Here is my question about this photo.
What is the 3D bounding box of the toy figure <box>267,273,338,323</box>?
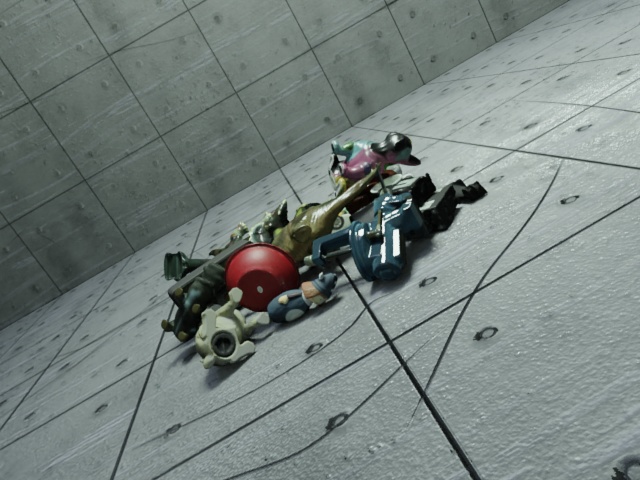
[{"bbox_3d":[-0.030,0.114,1.054,0.154,0.058,0.064,-28,-7,19],"label":"toy figure"}]

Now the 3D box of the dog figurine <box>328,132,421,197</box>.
[{"bbox_3d":[0.140,-0.195,1.372,0.219,0.108,0.191,-9,-29,-10],"label":"dog figurine"}]

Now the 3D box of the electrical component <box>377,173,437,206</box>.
[{"bbox_3d":[0.179,-0.099,1.150,0.119,0.047,0.075,-14,21,47],"label":"electrical component"}]

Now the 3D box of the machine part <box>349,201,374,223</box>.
[{"bbox_3d":[0.157,-0.065,1.244,0.243,0.079,0.079,-31,16,-7],"label":"machine part"}]

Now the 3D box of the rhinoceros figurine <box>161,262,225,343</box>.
[{"bbox_3d":[-0.270,0.140,1.191,0.190,0.073,0.112,-61,-20,3],"label":"rhinoceros figurine"}]

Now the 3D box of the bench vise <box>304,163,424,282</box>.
[{"bbox_3d":[0.078,-0.006,1.050,0.241,0.128,0.224,-17,54,23],"label":"bench vise"}]

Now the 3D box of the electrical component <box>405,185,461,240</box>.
[{"bbox_3d":[0.219,-0.052,1.126,0.115,0.058,0.134,-18,20,43],"label":"electrical component"}]

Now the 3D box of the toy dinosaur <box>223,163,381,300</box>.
[{"bbox_3d":[-0.032,-0.013,1.216,0.471,0.105,0.199,-37,20,4],"label":"toy dinosaur"}]

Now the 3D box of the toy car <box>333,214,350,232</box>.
[{"bbox_3d":[-0.003,-0.004,1.364,0.202,0.056,0.073,-32,-6,-3],"label":"toy car"}]

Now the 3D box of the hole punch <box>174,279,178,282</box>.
[{"bbox_3d":[-0.341,0.145,1.505,0.116,0.092,0.142,-3,1,-26],"label":"hole punch"}]

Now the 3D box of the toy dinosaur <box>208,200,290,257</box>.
[{"bbox_3d":[-0.212,0.024,1.578,0.405,0.131,0.192,-29,14,28],"label":"toy dinosaur"}]

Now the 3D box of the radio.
[{"bbox_3d":[-0.237,0.111,1.303,0.229,0.131,0.073,-35,17,-18],"label":"radio"}]

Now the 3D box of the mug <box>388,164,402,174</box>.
[{"bbox_3d":[0.184,-0.180,1.566,0.107,0.080,0.110,-45,23,-15],"label":"mug"}]

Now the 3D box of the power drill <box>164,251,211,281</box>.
[{"bbox_3d":[-0.308,0.073,1.441,0.207,0.086,0.232,9,-10,-39],"label":"power drill"}]

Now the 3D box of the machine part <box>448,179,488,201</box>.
[{"bbox_3d":[0.305,-0.107,1.184,0.084,0.039,0.139,-26,12,-16],"label":"machine part"}]

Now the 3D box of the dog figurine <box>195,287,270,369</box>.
[{"bbox_3d":[-0.211,0.199,1.086,0.172,0.121,0.190,-40,4,-40],"label":"dog figurine"}]

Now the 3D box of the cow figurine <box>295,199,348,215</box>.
[{"bbox_3d":[0.004,-0.073,1.486,0.167,0.098,0.068,-14,34,54],"label":"cow figurine"}]

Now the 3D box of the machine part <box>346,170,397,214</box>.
[{"bbox_3d":[0.138,-0.126,1.447,0.179,0.056,0.179,-27,19,10],"label":"machine part"}]
